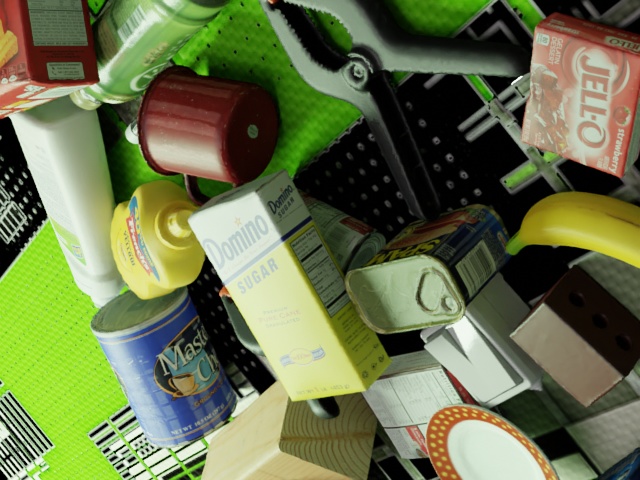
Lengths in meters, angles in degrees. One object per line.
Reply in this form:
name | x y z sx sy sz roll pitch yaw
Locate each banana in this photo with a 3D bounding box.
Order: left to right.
banana | 0.215 0.010 0.708 0.198 0.037 0.069 23 151 30

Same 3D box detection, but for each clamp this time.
clamp | -0.018 0.066 0.940 0.172 0.120 0.039 34 -178 36
clamp | 0.037 -0.117 0.768 0.210 0.036 0.165 35 135 17

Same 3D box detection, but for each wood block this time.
wood block | -0.036 0.209 1.020 0.090 0.090 0.206 24 143 -16

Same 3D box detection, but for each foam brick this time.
foam brick | 0.187 0.069 0.762 0.078 0.052 0.051 43 139 8

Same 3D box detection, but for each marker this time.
marker | -0.145 -0.116 0.938 0.020 0.020 0.121 52 148 -2

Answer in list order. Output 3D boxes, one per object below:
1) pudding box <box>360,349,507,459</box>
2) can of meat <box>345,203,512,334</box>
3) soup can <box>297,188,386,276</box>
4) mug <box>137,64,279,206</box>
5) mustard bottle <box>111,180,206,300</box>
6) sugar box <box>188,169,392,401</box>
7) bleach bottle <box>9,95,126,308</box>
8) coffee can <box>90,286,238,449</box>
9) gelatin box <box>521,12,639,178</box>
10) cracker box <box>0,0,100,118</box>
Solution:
pudding box | 0.095 0.140 0.911 0.114 0.039 0.090 -19 106 46
can of meat | 0.083 0.021 0.795 0.102 0.083 0.057 -16 108 47
soup can | -0.006 0.001 0.874 0.102 0.068 0.068 28 135 23
mug | -0.087 -0.080 0.868 0.082 0.093 0.117 13 112 30
mustard bottle | -0.141 -0.003 0.955 0.192 0.058 0.096 -22 82 68
sugar box | -0.025 0.039 0.831 0.094 0.048 0.176 -18 108 46
bleach bottle | -0.242 -0.035 1.067 0.103 0.068 0.251 37 145 39
coffee can | -0.156 0.124 1.077 0.103 0.102 0.140 -1 119 43
gelatin box | 0.169 -0.092 0.673 0.073 0.030 0.089 24 135 27
cracker box | -0.270 -0.218 0.889 0.164 0.071 0.214 -7 92 46
